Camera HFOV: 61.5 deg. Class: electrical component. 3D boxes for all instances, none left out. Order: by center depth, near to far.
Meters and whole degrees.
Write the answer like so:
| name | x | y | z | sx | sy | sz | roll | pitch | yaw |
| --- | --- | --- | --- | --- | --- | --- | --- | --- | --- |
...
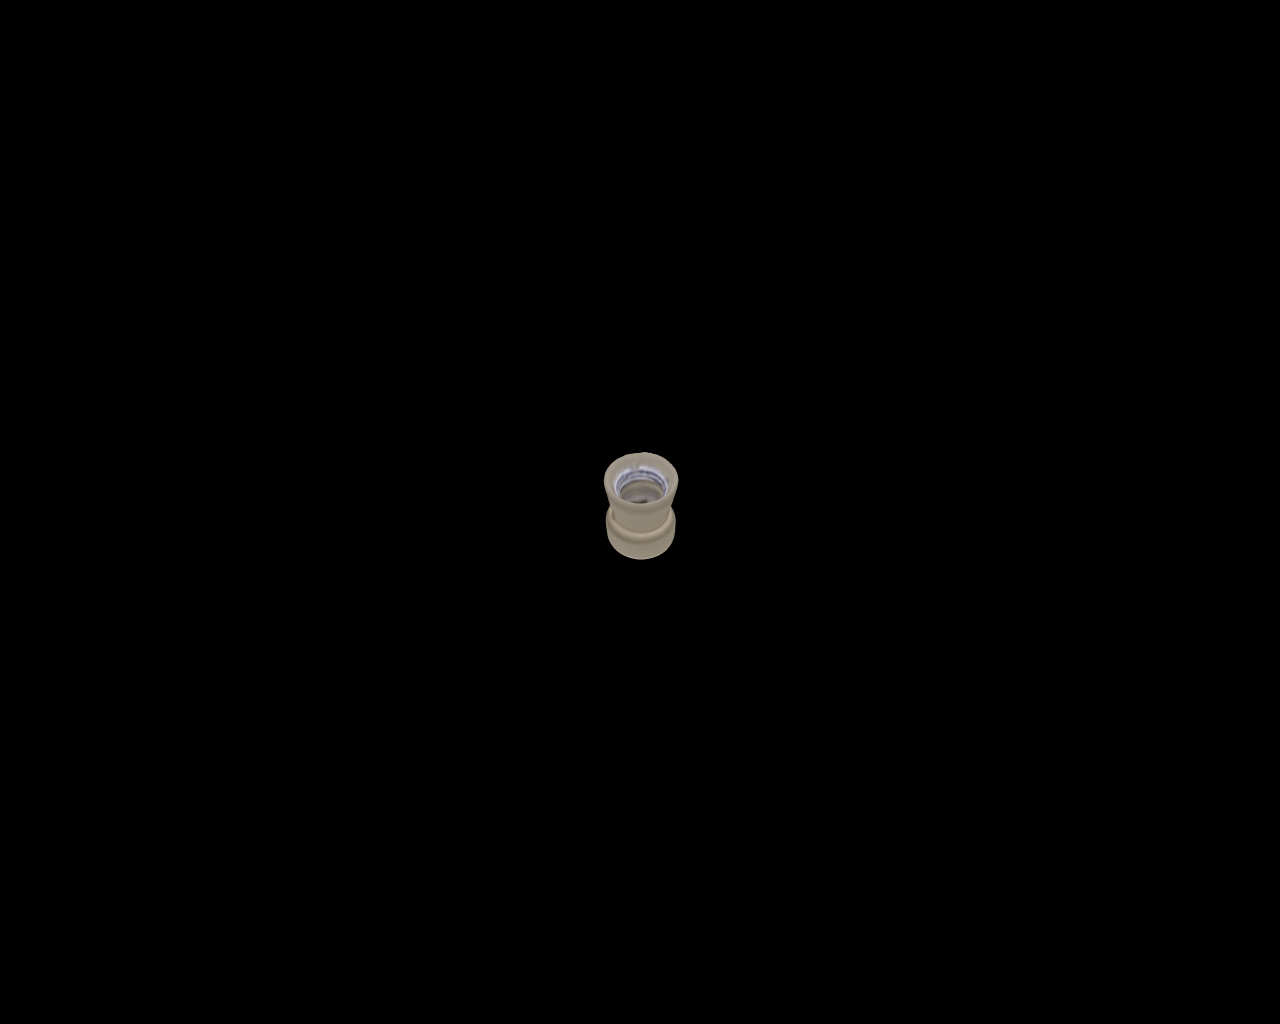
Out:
| name | x | y | z | sx | sy | sz | roll | pitch | yaw |
| --- | --- | --- | --- | --- | --- | --- | --- | --- | --- |
| electrical component | 0.001 | -0.003 | 0.650 | 0.045 | 0.045 | 0.055 | 0 | -41 | 0 |
